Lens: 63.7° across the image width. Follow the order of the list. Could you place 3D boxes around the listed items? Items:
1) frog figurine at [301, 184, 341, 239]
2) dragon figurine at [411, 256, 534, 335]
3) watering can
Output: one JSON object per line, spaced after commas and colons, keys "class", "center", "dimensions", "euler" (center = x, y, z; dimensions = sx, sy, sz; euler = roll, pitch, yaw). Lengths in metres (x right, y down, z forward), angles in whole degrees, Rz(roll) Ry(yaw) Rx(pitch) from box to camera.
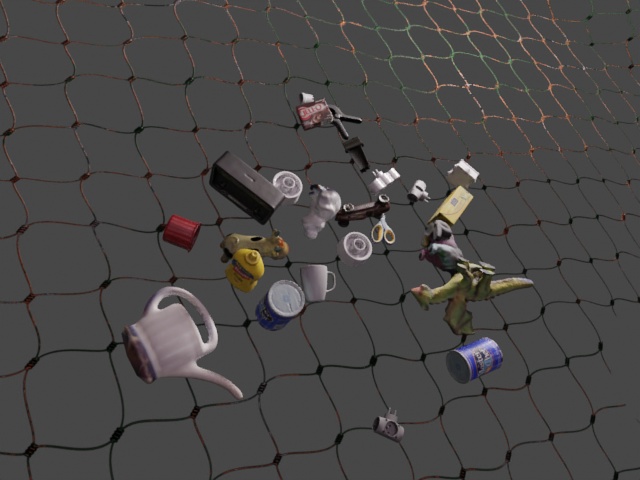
{"class": "frog figurine", "center": [0.005, -0.082, 1.628], "dimensions": [0.122, 0.161, 0.136], "euler": [8, -14, -23]}
{"class": "dragon figurine", "center": [0.491, 0.194, 1.669], "dimensions": [0.409, 0.241, 0.123], "euler": [16, 9, -13]}
{"class": "watering can", "center": [-0.353, 0.286, 1.296], "dimensions": [0.226, 0.351, 0.102], "euler": [-24, -15, -30]}
